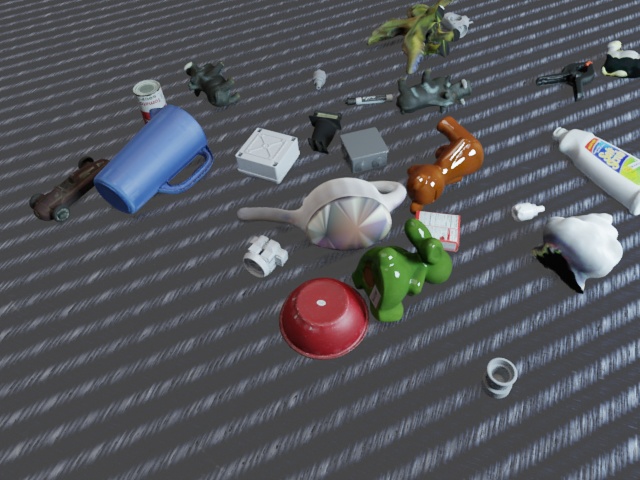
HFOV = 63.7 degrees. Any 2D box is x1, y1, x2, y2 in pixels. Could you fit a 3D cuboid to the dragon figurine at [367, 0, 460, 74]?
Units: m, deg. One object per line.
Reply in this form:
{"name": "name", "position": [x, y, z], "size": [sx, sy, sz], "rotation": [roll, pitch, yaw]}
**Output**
{"name": "dragon figurine", "position": [0.242, -0.567, 1.438], "size": [0.243, 0.120, 0.418], "rotation": [6, 45, 40]}

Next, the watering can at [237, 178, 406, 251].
{"name": "watering can", "position": [0.003, -0.050, 0.997], "size": [0.347, 0.102, 0.228], "rotation": [-12, 21, 1]}

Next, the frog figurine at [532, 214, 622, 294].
{"name": "frog figurine", "position": [0.482, -0.003, 0.931], "size": [0.160, 0.120, 0.139], "rotation": [-38, 37, -11]}
